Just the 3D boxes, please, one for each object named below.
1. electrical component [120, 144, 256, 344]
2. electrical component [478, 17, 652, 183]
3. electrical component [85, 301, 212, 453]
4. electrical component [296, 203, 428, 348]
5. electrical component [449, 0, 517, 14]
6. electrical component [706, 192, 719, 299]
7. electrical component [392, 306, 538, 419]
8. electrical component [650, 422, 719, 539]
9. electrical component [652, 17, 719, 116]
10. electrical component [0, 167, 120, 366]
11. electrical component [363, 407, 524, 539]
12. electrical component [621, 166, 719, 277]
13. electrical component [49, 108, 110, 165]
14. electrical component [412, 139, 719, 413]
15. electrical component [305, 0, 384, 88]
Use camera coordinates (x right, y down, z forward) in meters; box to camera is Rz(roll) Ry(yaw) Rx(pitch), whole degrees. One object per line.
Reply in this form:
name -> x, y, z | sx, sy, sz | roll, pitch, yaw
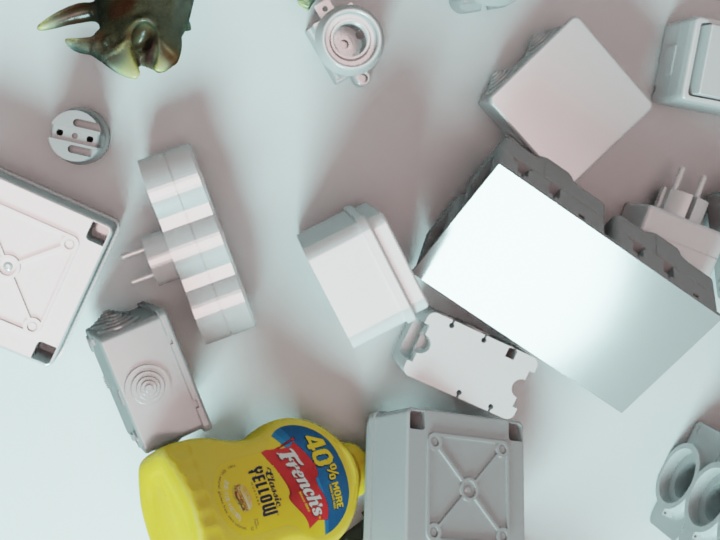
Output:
electrical component -> -0.130, -0.012, 0.756 | 0.074, 0.052, 0.138 | -20, 99, -6
electrical component -> 0.147, -0.121, 0.787 | 0.100, 0.048, 0.099 | -44, 101, -2
electrical component -> -0.148, 0.073, 0.740 | 0.048, 0.100, 0.099 | -23, 100, -18
electrical component -> 0.000, 0.000, 0.746 | 0.057, 0.113, 0.078 | -27, 99, -2
electrical component -> 0.091, -0.214, 0.763 | 0.078, 0.057, 0.058 | -11, 98, -7
electrical component -> 0.306, -0.019, 0.798 | 0.048, 0.100, 0.099 | -12, 98, -20
electrical component -> 0.075, 0.066, 0.793 | 0.089, 0.056, 0.050 | 25, 92, -10
electrical component -> 0.281, 0.178, 0.789 | 0.062, 0.150, 0.089 | 25, 92, -11
electrical component -> 0.277, -0.147, 0.797 | 0.096, 0.061, 0.061 | 9, 95, -9
electrical component -> -0.237, -0.005, 0.738 | 0.109, 0.056, 0.108 | 25, 92, -10
electrical component -> 0.061, 0.158, 0.769 | 0.109, 0.056, 0.108 | 12, 71, -31
electrical component -> 0.238, -0.039, 0.810 | 0.066, 0.047, 0.076 | 20, 93, -10
electrical component -> -0.194, -0.092, 0.740 | 0.040, 0.046, 0.040 | -1, 97, -8
electrical component -> 0.147, 0.003, 0.768 | 0.186, 0.060, 0.105 | 34, 121, -7
electrical component -> -0.010, -0.160, 0.755 | 0.048, 0.055, 0.066 | -31, 100, -4
